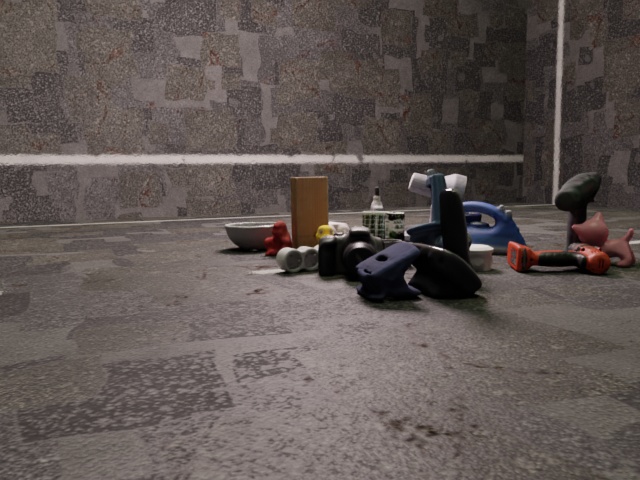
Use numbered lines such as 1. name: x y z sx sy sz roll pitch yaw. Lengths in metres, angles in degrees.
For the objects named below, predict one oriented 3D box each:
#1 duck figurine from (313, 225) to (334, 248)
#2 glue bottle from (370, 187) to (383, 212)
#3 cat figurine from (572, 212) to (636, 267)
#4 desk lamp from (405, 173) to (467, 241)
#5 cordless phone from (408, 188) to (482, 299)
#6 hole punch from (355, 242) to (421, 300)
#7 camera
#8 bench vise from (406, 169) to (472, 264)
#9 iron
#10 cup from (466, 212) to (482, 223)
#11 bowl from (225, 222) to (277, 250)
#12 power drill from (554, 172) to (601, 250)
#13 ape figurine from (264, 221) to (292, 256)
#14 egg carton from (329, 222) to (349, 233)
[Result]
1. duck figurine: 0.013 0.005 1.439 0.077 0.086 0.104 -2 7 -6
2. glue bottle: 0.174 -0.076 1.748 0.037 0.173 0.078 -2 7 -9
3. cat figurine: 0.639 -0.003 1.290 0.127 0.118 0.067 4 8 35
4. desk lamp: 0.357 -0.105 1.804 0.203 0.213 0.118 0 7 5
5. cordless phone: 0.216 0.001 1.010 0.094 0.185 0.147 -4 7 -22
6. hole punch: 0.115 0.052 0.989 0.101 0.091 0.108 -3 7 -15
7. camera: 0.066 0.025 1.187 0.143 0.101 0.137 -1 6 2
8. bench vise: 0.262 -0.037 1.181 0.122 0.220 0.206 -5 8 -31
9. iron: 0.432 -0.039 1.529 0.257 0.141 0.119 4 8 38
10. cup: 0.414 -0.031 1.671 0.118 0.095 0.091 -4 7 -25
11. bowl: -0.191 -0.010 1.654 0.167 0.075 0.167 -1 6 0
12. power drill: 0.631 -0.060 1.392 0.075 0.208 0.230 5 8 39
13. ape figurine: -0.107 -0.005 1.515 0.076 0.092 0.077 -6 8 -39
14. egg carton: 0.021 -0.016 1.705 0.107 0.069 0.150 -5 7 -30
